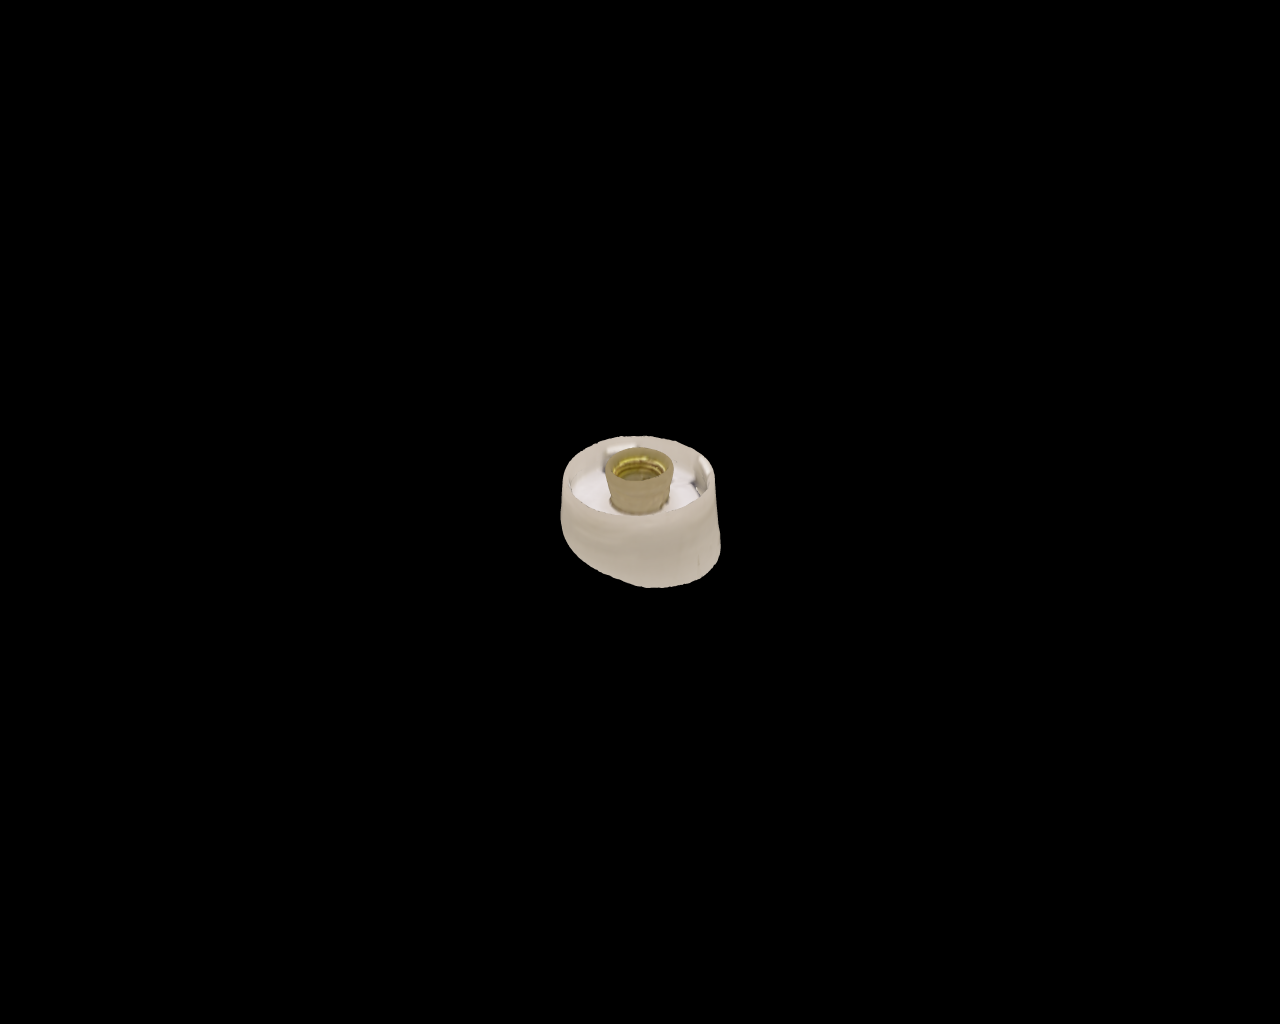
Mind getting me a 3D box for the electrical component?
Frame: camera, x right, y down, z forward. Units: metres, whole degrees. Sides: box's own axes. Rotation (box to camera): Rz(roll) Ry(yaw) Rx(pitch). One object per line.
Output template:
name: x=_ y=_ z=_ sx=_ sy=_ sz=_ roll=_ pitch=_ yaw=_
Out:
electrical component: x=0.001 y=-0.003 z=0.650 sx=0.099 sy=0.064 sz=0.099 roll=0 pitch=34 yaw=0
